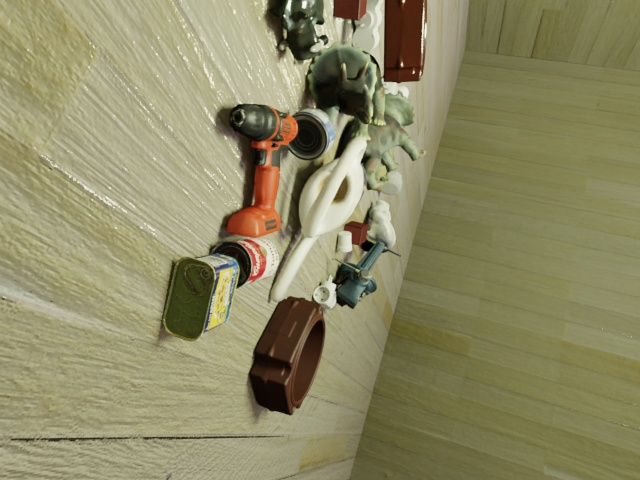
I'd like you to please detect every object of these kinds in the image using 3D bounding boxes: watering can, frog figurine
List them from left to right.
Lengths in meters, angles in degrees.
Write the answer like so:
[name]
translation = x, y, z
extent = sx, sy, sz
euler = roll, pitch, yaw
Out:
[watering can]
translation = 0.003, -0.051, 1.022
extent = 0.344, 0.104, 0.226
euler = -62, 175, 15
[frog figurine]
translation = 0.201, -0.043, 1.656
extent = 0.162, 0.123, 0.135
euler = -57, 138, -22
